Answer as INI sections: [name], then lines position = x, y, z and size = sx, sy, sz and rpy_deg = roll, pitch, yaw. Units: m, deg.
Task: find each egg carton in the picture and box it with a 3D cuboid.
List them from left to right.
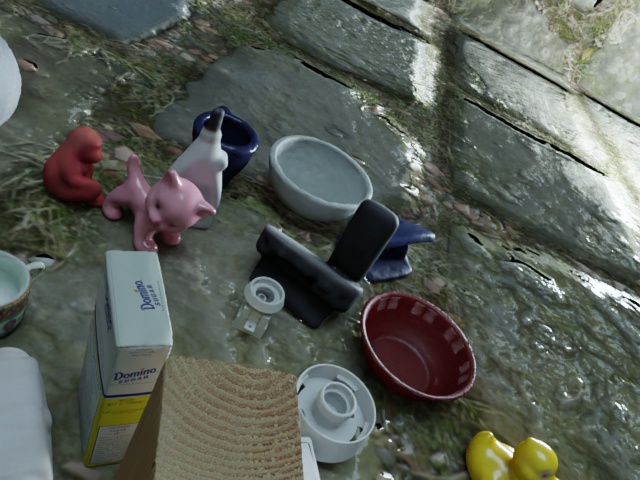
[egg carton]
position = -0.261, 0.152, 0.433
size = 0.107, 0.069, 0.150
rpy_deg = 0, 47, -35

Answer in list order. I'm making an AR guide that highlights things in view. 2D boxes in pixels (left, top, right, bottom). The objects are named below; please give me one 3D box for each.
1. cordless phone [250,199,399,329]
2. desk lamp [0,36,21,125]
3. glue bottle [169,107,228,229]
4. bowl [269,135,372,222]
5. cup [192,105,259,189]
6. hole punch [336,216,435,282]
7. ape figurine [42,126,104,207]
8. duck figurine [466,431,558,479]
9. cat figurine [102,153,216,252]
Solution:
[cordless phone]
position = 0.006, 0.002, 0.695
size = 0.147, 0.185, 0.094
rpy_deg = 33, 37, 2
[desk lamp]
position = -0.362, -0.078, 0.507
size = 0.118, 0.213, 0.203
rpy_deg = 18, 39, -17
[glue bottle]
position = -0.148, -0.089, 0.702
size = 0.078, 0.173, 0.037
rpy_deg = 12, 40, -23
[bowl]
position = -0.009, -0.081, 0.873
size = 0.168, 0.074, 0.167
rpy_deg = 19, 38, -16
[cup]
position = -0.146, -0.128, 0.814
size = 0.092, 0.095, 0.117
rpy_deg = 10, 41, -25
[hole punch]
position = 0.096, -0.004, 0.843
size = 0.109, 0.091, 0.101
rpy_deg = -8, 51, -40
[ape figurine]
position = -0.284, -0.093, 0.679
size = 0.076, 0.092, 0.077
rpy_deg = 16, 39, -19
[duck figurine]
position = 0.222, 0.252, 0.641
size = 0.104, 0.086, 0.078
rpy_deg = 46, 39, 19
[cat figurine]
position = -0.188, -0.048, 0.673
size = 0.127, 0.117, 0.067
rpy_deg = 42, 38, 15
